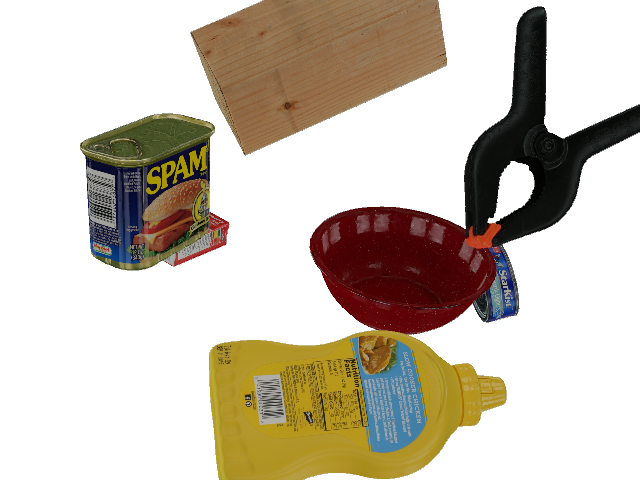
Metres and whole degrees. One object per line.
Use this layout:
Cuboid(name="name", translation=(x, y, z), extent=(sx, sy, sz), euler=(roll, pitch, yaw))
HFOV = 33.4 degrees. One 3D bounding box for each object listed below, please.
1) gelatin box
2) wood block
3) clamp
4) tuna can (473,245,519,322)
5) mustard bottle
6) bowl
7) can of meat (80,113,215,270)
Cuboid(name="gelatin box", translation=(-0.147, -0.015, 1.056), extent=(0.089, 0.030, 0.073), euler=(29, 34, 31))
Cuboid(name="wood block", translation=(0.000, -0.174, 0.971), extent=(0.206, 0.090, 0.091), euler=(-24, -39, -5))
Cuboid(name="clamp", translation=(0.162, -0.063, 0.735), extent=(0.120, 0.171, 0.039), euler=(25, -4, 1))
Cuboid(name="tuna can", translation=(0.176, 0.041, 1.113), extent=(0.033, 0.086, 0.086), euler=(-15, 1, -5))
Cuboid(name="mustard bottle", translation=(0.026, 0.106, 0.691), extent=(0.191, 0.096, 0.058), euler=(-5, -32, -8))
Cuboid(name="bowl", translation=(0.068, 0.033, 0.926), extent=(0.162, 0.055, 0.162), euler=(5, 31, -3))
Cuboid(name="can of meat", translation=(-0.121, -0.036, 0.762), extent=(0.058, 0.084, 0.101), euler=(16, 27, 27))
